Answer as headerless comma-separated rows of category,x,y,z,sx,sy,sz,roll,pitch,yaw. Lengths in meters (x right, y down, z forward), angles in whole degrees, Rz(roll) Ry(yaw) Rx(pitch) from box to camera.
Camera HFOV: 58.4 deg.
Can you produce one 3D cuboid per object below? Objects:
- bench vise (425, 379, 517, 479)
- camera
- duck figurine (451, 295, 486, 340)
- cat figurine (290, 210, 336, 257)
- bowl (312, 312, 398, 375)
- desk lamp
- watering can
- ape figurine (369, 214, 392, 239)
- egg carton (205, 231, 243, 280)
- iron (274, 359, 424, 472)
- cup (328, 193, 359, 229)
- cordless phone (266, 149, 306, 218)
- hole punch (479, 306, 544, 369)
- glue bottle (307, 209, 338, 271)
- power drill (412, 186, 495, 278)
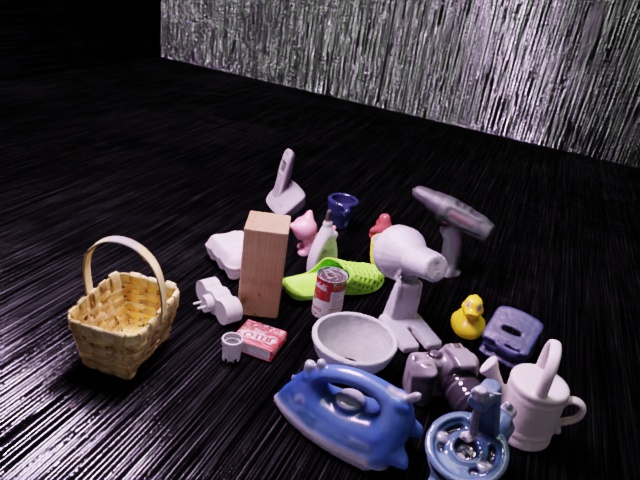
bench vise,0.235,0.279,0.868,0.121,0.220,0.208,19,28,20
camera,0.242,0.260,1.041,0.143,0.101,0.136,0,28,-17
duck figurine,0.339,0.162,1.284,0.077,0.086,0.105,16,27,13
cat figurine,-0.019,-0.018,1.494,0.128,0.118,0.067,5,27,-8
bowl,0.062,0.214,1.106,0.167,0.075,0.167,7,26,-3
desk lamp,0.196,0.096,1.228,0.118,0.213,0.202,-4,29,-23
watering can,0.365,0.256,0.983,0.173,0.194,0.101,8,26,-2
ape figurine,0.179,-0.032,1.613,0.078,0.092,0.076,3,27,-12
egg carton,-0.205,0.034,1.386,0.107,0.069,0.149,-12,33,-35
iron,0.042,0.260,0.932,0.257,0.141,0.119,19,28,19
cup,0.064,-0.073,1.655,0.092,0.095,0.117,3,27,-12
cordless phone,-0.093,-0.164,1.686,0.094,0.185,0.147,-6,30,-28
hole punch,0.405,0.206,1.212,0.108,0.091,0.101,24,30,28
glue bottle,0.013,0.005,1.396,0.078,0.173,0.037,-13,34,-37
power drill,0.329,-0.016,1.497,0.229,0.208,0.076,20,29,22
